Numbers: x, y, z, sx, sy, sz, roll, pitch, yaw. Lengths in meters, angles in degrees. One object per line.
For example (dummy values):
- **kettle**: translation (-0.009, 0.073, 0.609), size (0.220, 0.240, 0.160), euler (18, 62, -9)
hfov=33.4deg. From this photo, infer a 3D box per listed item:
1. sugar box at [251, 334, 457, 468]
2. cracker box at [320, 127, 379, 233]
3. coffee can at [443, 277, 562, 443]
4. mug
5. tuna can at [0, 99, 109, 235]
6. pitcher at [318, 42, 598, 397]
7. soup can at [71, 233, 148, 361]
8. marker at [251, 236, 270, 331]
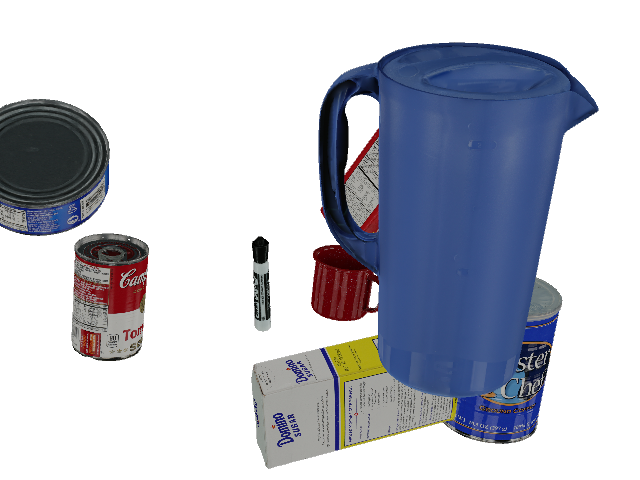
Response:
- **sugar box**: translation (0.031, 0.130, 0.914), size (0.176, 0.093, 0.048), euler (-10, 38, -12)
- **cracker box**: translation (0.114, -0.099, 1.225), size (0.163, 0.072, 0.214), euler (-23, -23, -45)
- **coffee can**: translation (0.173, 0.112, 1.045), size (0.103, 0.140, 0.103), euler (5, 23, -2)
- **mug**: translation (0.041, 0.064, 1.489), size (0.117, 0.081, 0.093), euler (18, 24, 27)
- **tuna can**: translation (-0.175, -0.045, 0.665), size (0.086, 0.086, 0.034), euler (0, -35, -10)
- **pitcher**: translation (0.090, -0.015, 0.771), size (0.144, 0.243, 0.149), euler (-15, 31, -32)
- **soup can**: translation (-0.198, 0.053, 0.998), size (0.068, 0.102, 0.068), euler (6, 21, -3)
- **marker**: translation (-0.067, 0.049, 1.204), size (0.020, 0.121, 0.020), euler (0, 32, 0)
